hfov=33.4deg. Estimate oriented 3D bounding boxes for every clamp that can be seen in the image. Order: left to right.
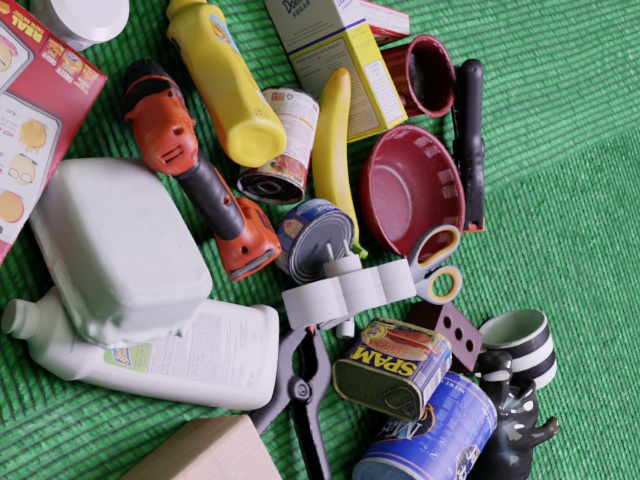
[{"bbox_3d":[-0.021,0.160,1.050,0.120,0.039,0.171,40,56,-31],"label":"clamp"},{"bbox_3d":[0.175,-0.116,1.275,0.164,0.036,0.210,-87,173,-77],"label":"clamp"}]

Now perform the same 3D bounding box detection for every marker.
[{"bbox_3d":[0.029,0.044,1.139,0.020,0.020,0.121,17,69,-40],"label":"marker"}]

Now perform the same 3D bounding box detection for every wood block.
[{"bbox_3d":[-0.133,0.242,0.890,0.205,0.090,0.091,-36,105,-42],"label":"wood block"}]

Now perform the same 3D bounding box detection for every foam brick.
[{"bbox_3d":[0.138,0.109,1.205,0.078,0.051,0.053,45,53,-27],"label":"foam brick"}]

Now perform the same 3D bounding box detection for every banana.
[{"bbox_3d":[0.019,-0.079,1.118,0.037,0.070,0.198,-13,98,-42],"label":"banana"}]

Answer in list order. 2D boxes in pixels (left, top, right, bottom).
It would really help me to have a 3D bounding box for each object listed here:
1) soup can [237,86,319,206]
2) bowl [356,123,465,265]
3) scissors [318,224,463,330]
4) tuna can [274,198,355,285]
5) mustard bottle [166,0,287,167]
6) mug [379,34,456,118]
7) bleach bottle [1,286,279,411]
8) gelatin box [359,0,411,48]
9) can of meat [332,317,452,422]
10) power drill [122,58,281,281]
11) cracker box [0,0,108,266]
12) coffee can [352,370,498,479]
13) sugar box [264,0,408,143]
[{"bbox_3d":[-0.041,-0.095,1.071,0.068,0.069,0.102,28,62,-36],"label":"soup can"},{"bbox_3d":[0.091,-0.046,1.194,0.161,0.055,0.162,12,73,-42],"label":"bowl"},{"bbox_3d":[0.086,0.062,1.134,0.201,0.016,0.096,-42,121,-23],"label":"scissors"},{"bbox_3d":[-0.007,0.001,1.074,0.086,0.034,0.086,-27,136,-30],"label":"tuna can"},{"bbox_3d":[-0.098,-0.165,1.011,0.192,0.058,0.096,63,8,20],"label":"mustard bottle"},{"bbox_3d":[0.088,-0.171,1.197,0.093,0.082,0.117,58,48,-26],"label":"mug"},{"bbox_3d":[-0.153,0.083,0.928,0.250,0.068,0.102,18,66,-37],"label":"bleach bottle"},{"bbox_3d":[0.044,-0.235,1.181,0.089,0.073,0.030,4,79,-44],"label":"gelatin box"},{"bbox_3d":[0.077,0.131,1.108,0.083,0.102,0.057,-48,142,-42],"label":"can of meat"},{"bbox_3d":[-0.113,-0.066,0.964,0.187,0.057,0.184,56,5,-33],"label":"power drill"},{"bbox_3d":[-0.287,-0.092,0.833,0.164,0.072,0.213,40,57,-29],"label":"cracker box"},{"bbox_3d":[0.111,0.219,1.118,0.102,0.103,0.140,56,49,-19],"label":"coffee can"},{"bbox_3d":[0.017,-0.192,1.131,0.048,0.094,0.176,-30,102,-44],"label":"sugar box"}]
